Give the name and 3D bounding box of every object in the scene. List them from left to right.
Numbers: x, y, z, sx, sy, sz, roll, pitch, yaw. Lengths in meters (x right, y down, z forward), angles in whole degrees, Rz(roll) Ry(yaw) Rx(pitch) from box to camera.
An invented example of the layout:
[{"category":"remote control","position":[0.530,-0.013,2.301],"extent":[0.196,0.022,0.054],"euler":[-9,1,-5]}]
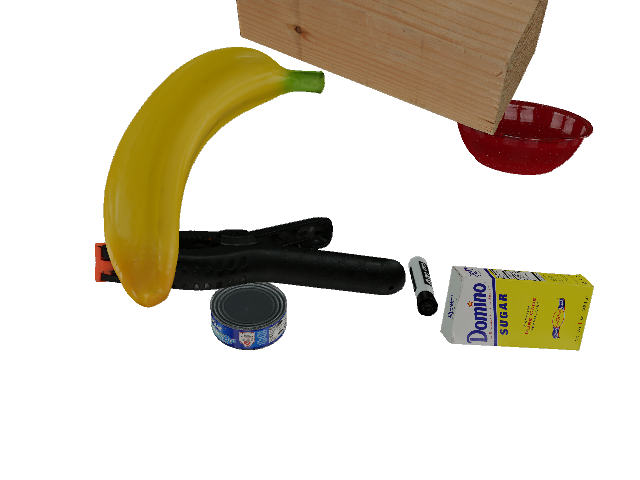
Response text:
[{"category":"banana","position":[-0.064,-0.047,0.531],"extent":[0.070,0.037,0.197],"euler":[17,46,15]},{"category":"clamp","position":[-0.053,0.014,0.765],"extent":[0.209,0.036,0.165],"euler":[-4,13,-25]},{"category":"tuna can","position":[-0.080,0.083,1.190],"extent":[0.086,0.034,0.086],"euler":[1,36,-1]},{"category":"wood block","position":[0.050,-0.168,0.767],"extent":[0.206,0.090,0.091],"euler":[23,-25,13]},{"category":"marker","position":[0.098,0.043,1.022],"extent":[0.020,0.020,0.121],"euler":[0,18,1]},{"category":"sugar box","position":[0.246,0.086,1.338],"extent":[0.176,0.093,0.048],"euler":[3,19,-14]},{"category":"bowl","position":[0.227,-0.116,1.227],"extent":[0.162,0.055,0.162],"euler":[4,23,-2]}]
